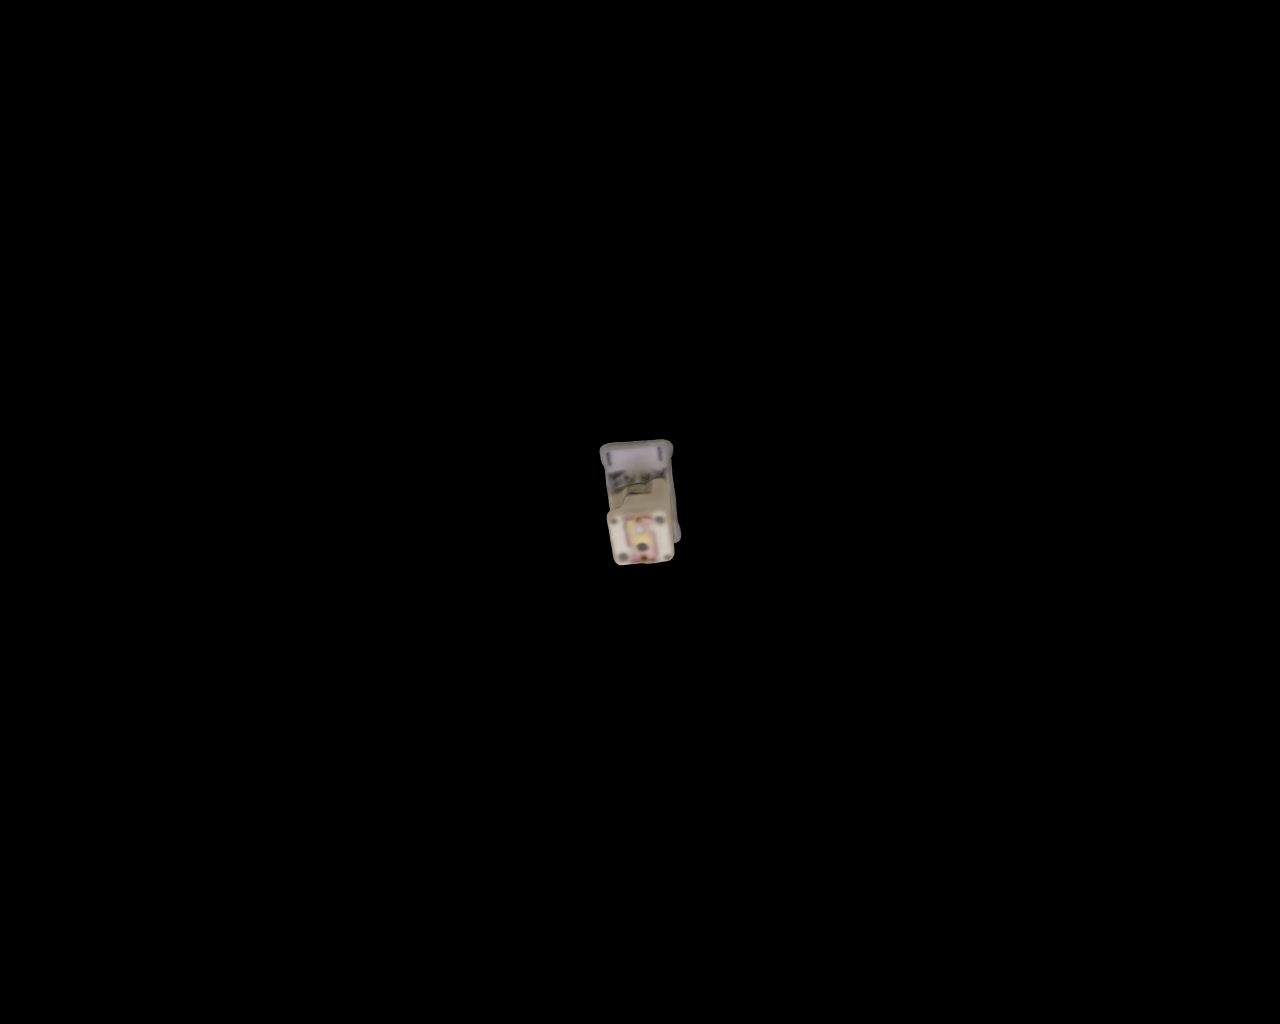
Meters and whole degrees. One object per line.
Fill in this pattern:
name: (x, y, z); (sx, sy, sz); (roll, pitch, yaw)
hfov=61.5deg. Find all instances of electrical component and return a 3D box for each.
electrical component: (0.001, -0.003, 0.650); (0.042, 0.080, 0.064); (-5, 39, 5)
